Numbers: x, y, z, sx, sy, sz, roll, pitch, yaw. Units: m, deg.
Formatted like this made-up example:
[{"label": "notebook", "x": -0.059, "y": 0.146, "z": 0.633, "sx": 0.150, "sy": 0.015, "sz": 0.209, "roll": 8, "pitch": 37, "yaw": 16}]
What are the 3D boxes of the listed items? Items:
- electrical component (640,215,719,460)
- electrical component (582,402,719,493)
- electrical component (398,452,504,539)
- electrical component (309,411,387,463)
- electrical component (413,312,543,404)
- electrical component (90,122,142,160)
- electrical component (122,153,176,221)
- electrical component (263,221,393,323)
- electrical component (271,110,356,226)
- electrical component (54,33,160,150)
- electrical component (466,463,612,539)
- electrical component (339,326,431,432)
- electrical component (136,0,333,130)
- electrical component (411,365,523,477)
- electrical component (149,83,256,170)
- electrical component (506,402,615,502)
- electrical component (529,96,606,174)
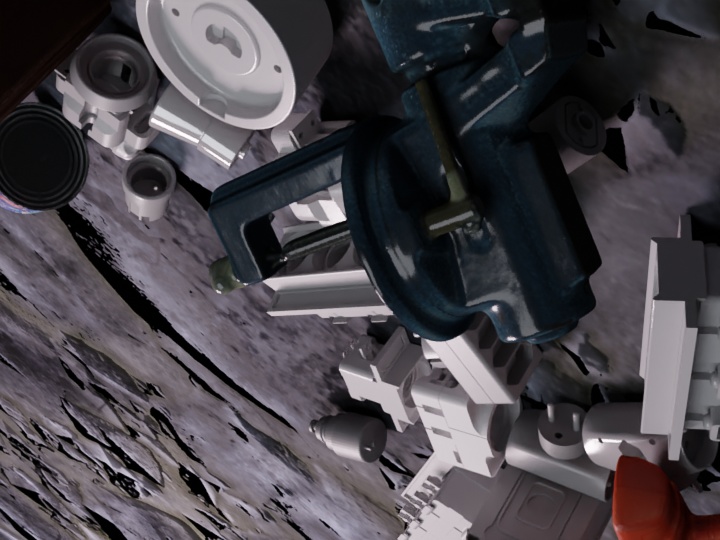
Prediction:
[{"label": "electrical component", "x": 0.191, "y": 0.040, "z": 0.598, "sx": 0.063, "sy": 0.078, "sz": 0.121, "roll": 1, "pitch": 138, "yaw": 12}, {"label": "electrical component", "x": 0.201, "y": 0.121, "z": 0.715, "sx": 0.077, "sy": 0.043, "sz": 0.079, "roll": -9, "pitch": 126, "yaw": 49}, {"label": "electrical component", "x": 0.078, "y": 0.205, "z": 0.924, "sx": 0.079, "sy": 0.063, "sz": 0.121, "roll": 33, "pitch": 148, "yaw": 6}, {"label": "electrical component", "x": -0.012, "y": 0.146, "z": 0.955, "sx": 0.078, "sy": 0.040, "sz": 0.040, "roll": 7, "pitch": 138, "yaw": 39}, {"label": "electrical component", "x": 0.069, "y": 0.048, "z": 0.744, "sx": 0.076, "sy": 0.047, "sz": 0.083, "roll": -10, "pitch": 126, "yaw": 49}, {"label": "electrical component", "x": -0.183, "y": -0.112, "z": 0.792, "sx": 0.061, "sy": 0.035, "sz": 0.035, "roll": 43, "pitch": 148, "yaw": -5}, {"label": "electrical component", "x": -0.164, "y": -0.063, "z": 0.834, "sx": 0.040, "sy": 0.040, "sz": 0.046, "roll": 35, "pitch": 154, "yaw": 2}, {"label": "electrical component", "x": 0.000, "y": 0.000, "z": 0.725, "sx": 0.121, "sy": 0.078, "sz": 0.063, "roll": -5, "pitch": 145, "yaw": 47}, {"label": "electrical component", "x": -0.013, "y": -0.062, "z": 0.670, "sx": 0.057, "sy": 0.058, "sz": 0.078, "roll": 5, "pitch": 135, "yaw": 44}, {"label": "electrical component", "x": -0.171, "y": -0.125, "z": 0.739, "sx": 0.078, "sy": 0.058, "sz": 0.057, "roll": 37, "pitch": 153, "yaw": -1}, {"label": "electrical component", "x": 0.136, "y": 0.190, "z": 0.802, "sx": 0.078, "sy": 0.113, "sz": 0.057, "roll": 18, "pitch": 141, "yaw": 28}, {"label": "electrical component", "x": 0.022, "y": 0.082, "z": 0.840, "sx": 0.064, "sy": 0.042, "sz": 0.081, "roll": 16, "pitch": 142, "yaw": 35}, {"label": "electrical component", "x": -0.066, "y": -0.141, "z": 0.614, "sx": 0.108, "sy": 0.060, "sz": 0.108, "roll": 25, "pitch": 147, "yaw": 18}, {"label": "electrical component", "x": 0.084, "y": 0.106, "z": 0.801, "sx": 0.056, "sy": 0.050, "sz": 0.089, "roll": 12, "pitch": 140, "yaw": 34}, {"label": "electrical component", "x": -0.104, "y": -0.098, "z": 0.727, "sx": 0.065, "sy": 0.044, "sz": 0.044, "roll": 34, "pitch": 149, "yaw": -4}, {"label": "electrical component", "x": 0.147, "y": 0.122, "z": 0.767, "sx": 0.077, "sy": 0.043, "sz": 0.079, "roll": 18, "pitch": 144, "yaw": 27}, {"label": "electrical component", "x": 0.099, "y": -0.064, "z": 0.575, "sx": 0.044, "sy": 0.044, "sz": 0.065, "roll": 42, "pitch": 143, "yaw": -9}]
